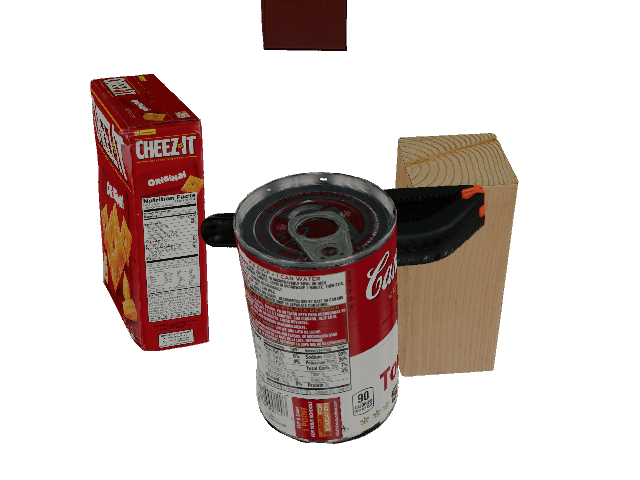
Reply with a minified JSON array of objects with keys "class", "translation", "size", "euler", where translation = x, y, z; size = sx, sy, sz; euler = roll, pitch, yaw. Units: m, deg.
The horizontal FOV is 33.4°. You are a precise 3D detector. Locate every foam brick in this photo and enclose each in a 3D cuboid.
[{"class":"foam brick","translation":[-0.016,-0.202,0.985],"size":[0.078,0.051,0.053],"euler":[0,16,-4]}]

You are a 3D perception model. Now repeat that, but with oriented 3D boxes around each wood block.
[{"class":"wood block","translation":[0.115,0.016,0.970],"size":[0.090,0.206,0.090],"euler":[-3,35,-5]}]

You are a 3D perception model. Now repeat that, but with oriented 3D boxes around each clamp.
[{"class":"clamp","translation":[0.024,-0.006,0.781],"size":[0.209,0.036,0.165],"euler":[-19,31,-27]}]

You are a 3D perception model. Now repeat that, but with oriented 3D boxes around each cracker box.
[{"class":"cracker box","translation":[-0.160,-0.028,0.982],"size":[0.072,0.214,0.164],"euler":[-9,25,-21]}]

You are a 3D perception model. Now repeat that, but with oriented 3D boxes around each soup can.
[{"class":"soup can","translation":[0.000,0.031,0.468],"size":[0.068,0.102,0.068],"euler":[-3,35,2]}]
